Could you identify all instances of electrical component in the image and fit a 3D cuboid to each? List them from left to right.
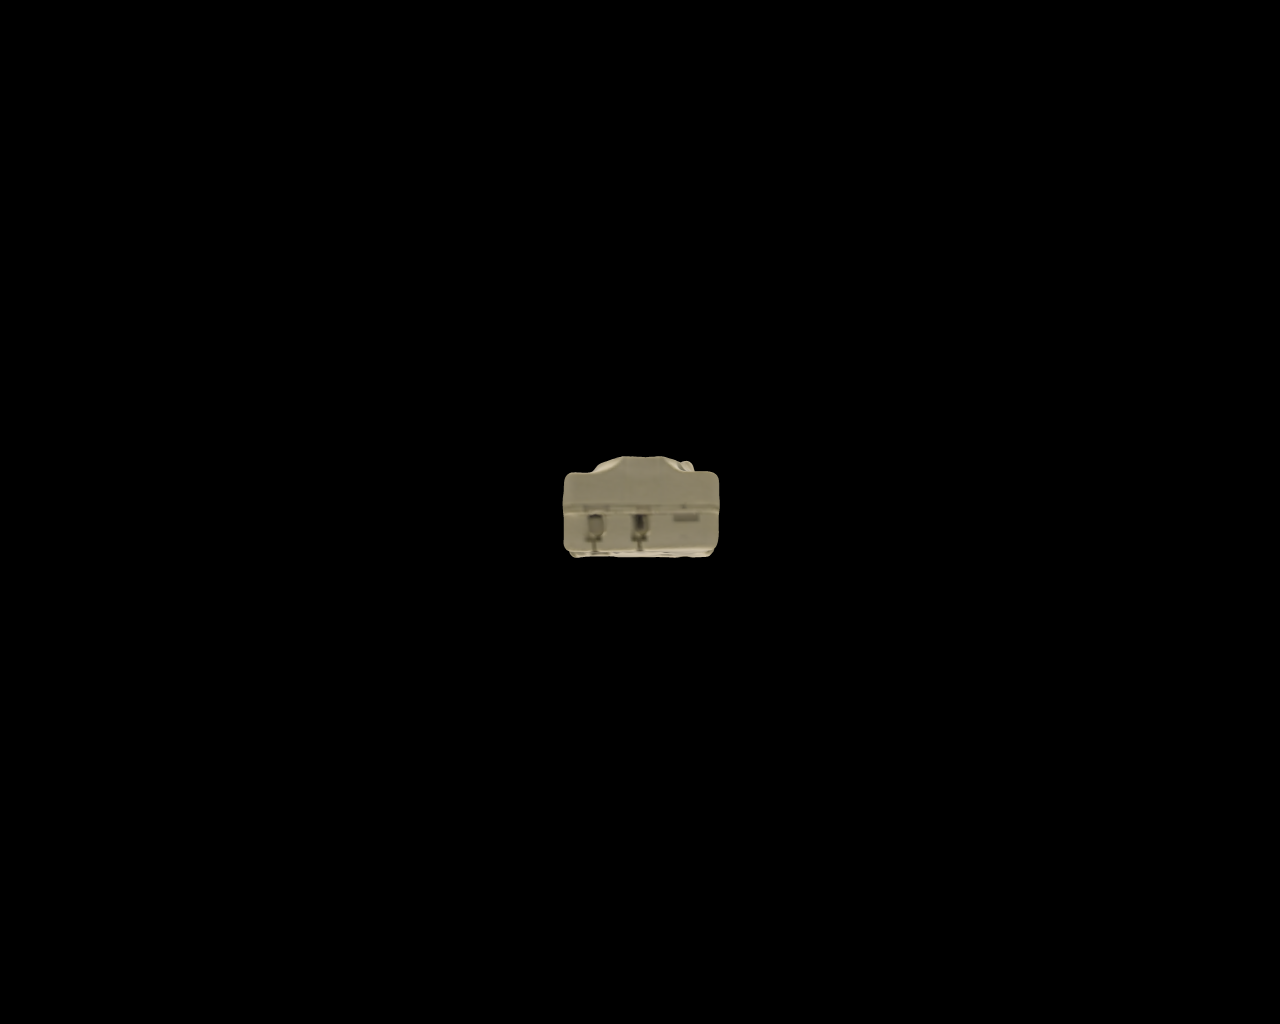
[{"bbox_3d":[0.001,-0.003,0.650,0.089,0.055,0.050,0,-7,0],"label":"electrical component"}]
